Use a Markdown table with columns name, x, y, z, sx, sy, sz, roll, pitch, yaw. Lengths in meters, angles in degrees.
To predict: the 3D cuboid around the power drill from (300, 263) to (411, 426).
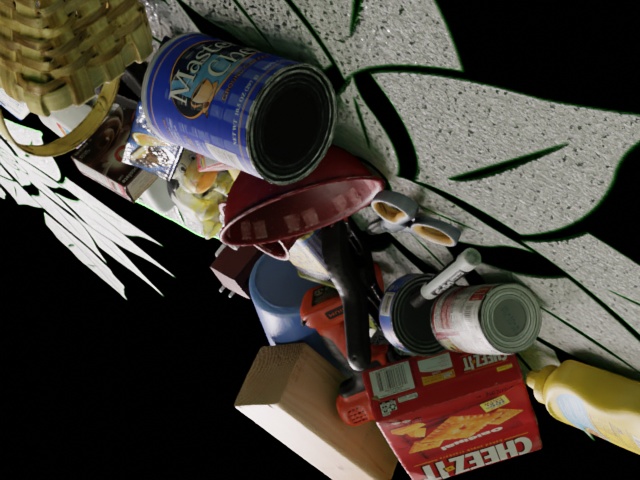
| name | x | y | z | sx | sy | sz | roll | pitch | yaw |
| --- | --- | --- | --- | --- | --- | --- | --- | --- | --- |
| power drill | 0.076 | 0.121 | 1.240 | 0.187 | 0.184 | 0.057 | 60 | -166 | -23 |

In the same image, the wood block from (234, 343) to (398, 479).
| name | x | y | z | sx | sy | sz | roll | pitch | yaw |
| --- | --- | --- | --- | --- | --- | --- | --- | --- | --- |
| wood block | 0.005 | 0.224 | 1.344 | 0.091 | 0.090 | 0.206 | -12 | 135 | 47 |

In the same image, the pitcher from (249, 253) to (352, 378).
| name | x | y | z | sx | sy | sz | roll | pitch | yaw |
| --- | --- | --- | --- | --- | --- | --- | --- | --- | --- |
| pitcher | -0.017 | 0.097 | 1.387 | 0.149 | 0.145 | 0.243 | 16 | 154 | 22 |

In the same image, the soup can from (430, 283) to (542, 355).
| name | x | y | z | sx | sy | sz | roll | pitch | yaw |
| --- | --- | --- | --- | --- | --- | --- | --- | --- | --- |
| soup can | 0.158 | 0.076 | 1.026 | 0.068 | 0.068 | 0.102 | 41 | 164 | -13 |

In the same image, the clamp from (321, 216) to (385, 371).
| name | x | y | z | sx | sy | sz | roll | pitch | yaw |
| --- | --- | --- | --- | --- | --- | --- | --- | --- | --- |
| clamp | 0.045 | 0.048 | 1.136 | 0.039 | 0.171 | 0.120 | -14 | 176 | 22 |

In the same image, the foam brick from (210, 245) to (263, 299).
| name | x | y | z | sx | sy | sz | roll | pitch | yaw |
| --- | --- | --- | --- | --- | --- | --- | --- | --- | --- |
| foam brick | -0.098 | 0.030 | 1.432 | 0.051 | 0.078 | 0.053 | 28 | 162 | 35 |

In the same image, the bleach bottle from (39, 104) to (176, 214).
| name | x | y | z | sx | sy | sz | roll | pitch | yaw |
| --- | --- | --- | --- | --- | --- | --- | --- | --- | --- |
| bleach bottle | -0.289 | -0.132 | 1.418 | 0.251 | 0.068 | 0.102 | 32 | 165 | 27 |

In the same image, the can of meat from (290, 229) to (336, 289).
| name | x | y | z | sx | sy | sz | roll | pitch | yaw |
| --- | --- | --- | --- | --- | --- | --- | --- | --- | --- |
| can of meat | -0.008 | 0.001 | 1.196 | 0.102 | 0.057 | 0.084 | 15 | 152 | 54 |

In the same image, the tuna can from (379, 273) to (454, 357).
| name | x | y | z | sx | sy | sz | roll | pitch | yaw |
| --- | --- | --- | --- | --- | --- | --- | --- | --- | --- |
| tuna can | 0.105 | 0.077 | 1.112 | 0.086 | 0.086 | 0.034 | 42 | 165 | -17 |

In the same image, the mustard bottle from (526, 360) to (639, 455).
| name | x | y | z | sx | sy | sz | roll | pitch | yaw |
| --- | --- | --- | --- | --- | --- | --- | --- | --- | --- |
| mustard bottle | 0.276 | 0.160 | 1.030 | 0.192 | 0.058 | 0.096 | 16 | 155 | 51 |

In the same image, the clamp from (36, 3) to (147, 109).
| name | x | y | z | sx | sy | sz | roll | pitch | yaw |
| --- | --- | --- | --- | --- | --- | --- | --- | --- | --- |
| clamp | -0.251 | -0.204 | 1.146 | 0.210 | 0.036 | 0.165 | 30 | 154 | -6 |

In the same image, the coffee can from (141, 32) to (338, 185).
| name | x | y | z | sx | sy | sz | roll | pitch | yaw |
| --- | --- | --- | --- | --- | --- | --- | --- | --- | --- |
| coffee can | -0.070 | -0.114 | 0.912 | 0.141 | 0.102 | 0.102 | 23 | 159 | 40 |

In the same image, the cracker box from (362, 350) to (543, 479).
| name | x | y | z | sx | sy | sz | roll | pitch | yaw |
| --- | --- | --- | --- | --- | --- | --- | --- | --- | --- |
| cracker box | 0.155 | 0.194 | 1.198 | 0.213 | 0.164 | 0.072 | 62 | -167 | -55 |

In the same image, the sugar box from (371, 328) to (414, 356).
| name | x | y | z | sx | sy | sz | roll | pitch | yaw |
| --- | --- | --- | --- | --- | --- | --- | --- | --- | --- |
| sugar box | 0.111 | 0.182 | 1.389 | 0.048 | 0.093 | 0.176 | 20 | 157 | 43 |

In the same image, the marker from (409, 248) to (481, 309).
| name | x | y | z | sx | sy | sz | roll | pitch | yaw |
| --- | --- | --- | --- | --- | --- | --- | --- | --- | --- |
| marker | 0.119 | 0.039 | 1.035 | 0.020 | 0.020 | 0.121 | 38 | 147 | -3 |

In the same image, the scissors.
| name | x | y | z | sx | sy | sz | roll | pitch | yaw |
| --- | --- | --- | --- | --- | --- | --- | --- | --- | --- |
| scissors | 0.086 | -0.009 | 1.036 | 0.096 | 0.016 | 0.202 | 26 | 171 | 8 |

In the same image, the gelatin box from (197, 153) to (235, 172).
| name | x | y | z | sx | sy | sz | roll | pitch | yaw |
| --- | --- | --- | --- | --- | --- | --- | --- | --- | --- |
| gelatin box | -0.066 | -0.085 | 1.032 | 0.089 | 0.030 | 0.073 | -6 | -179 | -25 |

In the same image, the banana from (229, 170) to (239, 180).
| name | x | y | z | sx | sy | sz | roll | pitch | yaw |
| --- | --- | --- | --- | --- | --- | --- | --- | --- | --- |
| banana | -0.080 | -0.070 | 1.194 | 0.070 | 0.037 | 0.197 | 58 | 174 | 32 |

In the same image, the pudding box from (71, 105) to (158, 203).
| name | x | y | z | sx | sy | sz | roll | pitch | yaw |
| --- | --- | --- | --- | --- | --- | --- | --- | --- | --- |
| pudding box | -0.214 | -0.107 | 1.224 | 0.090 | 0.113 | 0.039 | 28 | 159 | 28 |

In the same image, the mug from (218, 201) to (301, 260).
| name | x | y | z | sx | sy | sz | roll | pitch | yaw |
| --- | --- | --- | --- | --- | --- | --- | --- | --- | --- |
| mug | -0.047 | -0.036 | 1.125 | 0.093 | 0.081 | 0.117 | 36 | 164 | 5 |

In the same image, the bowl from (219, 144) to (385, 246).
| name | x | y | z | sx | sy | sz | roll | pitch | yaw |
| --- | --- | --- | --- | --- | --- | --- | --- | --- | --- |
| bowl | -0.024 | -0.048 | 0.986 | 0.162 | 0.162 | 0.055 | 113 | 139 | -74 |
